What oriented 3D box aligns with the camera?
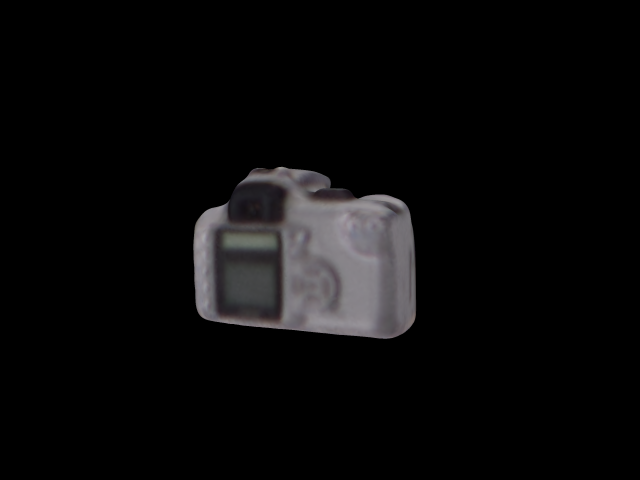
[{"bbox_3d":[0.004,0.001,0.400,0.142,0.101,0.137,2,5,24],"label":"camera"}]
